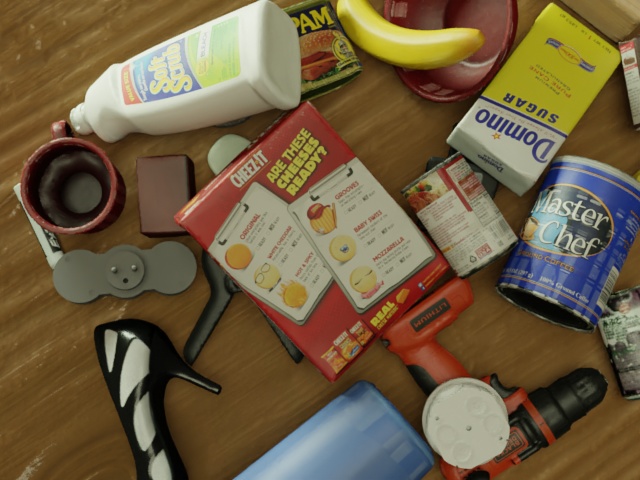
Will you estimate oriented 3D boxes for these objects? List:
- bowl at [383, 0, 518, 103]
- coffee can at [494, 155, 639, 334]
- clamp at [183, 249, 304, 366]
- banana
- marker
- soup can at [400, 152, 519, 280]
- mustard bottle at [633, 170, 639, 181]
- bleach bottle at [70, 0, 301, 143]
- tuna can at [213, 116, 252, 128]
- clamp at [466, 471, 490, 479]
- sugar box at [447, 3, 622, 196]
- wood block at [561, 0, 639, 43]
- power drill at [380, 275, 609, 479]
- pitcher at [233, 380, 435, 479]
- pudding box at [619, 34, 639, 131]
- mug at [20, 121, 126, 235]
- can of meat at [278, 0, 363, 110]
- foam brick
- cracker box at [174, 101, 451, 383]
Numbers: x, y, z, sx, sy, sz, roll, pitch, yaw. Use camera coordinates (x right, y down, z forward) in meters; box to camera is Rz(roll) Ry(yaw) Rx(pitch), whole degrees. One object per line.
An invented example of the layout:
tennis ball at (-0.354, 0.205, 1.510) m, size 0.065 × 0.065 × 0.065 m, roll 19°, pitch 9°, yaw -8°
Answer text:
bowl at (0.138, -0.215, 1.042) m, size 0.055 × 0.162 × 0.162 m, roll -9°, pitch 85°, yaw -43°
coffee can at (0.242, 0.004, 1.019) m, size 0.103 × 0.103 × 0.140 m, roll 26°, pitch 81°, yaw 3°
clamp at (-0.067, 0.047, 1.059) m, size 0.120 × 0.039 × 0.171 m, roll 7°, pitch 96°, yaw -5°
banana at (0.076, -0.204, 1.039) m, size 0.198 × 0.037 × 0.070 m, roll 37°, pitch 125°, yaw 37°
marker at (-0.276, -0.002, 1.078) m, size 0.020 × 0.020 × 0.121 m, roll -25°, pitch 86°, yaw -1°
soup can at (0.131, -0.022, 1.000) m, size 0.068 × 0.068 × 0.102 m, roll -34°, pitch 88°, yaw -1°
mustard bottle at (0.399, -0.013, 1.046) m, size 0.096 × 0.058 × 0.191 m, roll -39°, pitch 87°, yaw -4°
bleach bottle at (-0.138, -0.141, 1.018) m, size 0.251 × 0.068 × 0.102 m, roll -15°, pitch 63°, yaw 30°
tuna can at (-0.099, -0.158, 1.078) m, size 0.086 × 0.034 × 0.086 m, roll 0°, pitch 86°, yaw 1°
clamp at (0.115, 0.336, 1.030) m, size 0.210 × 0.036 × 0.164 m, roll -34°, pitch 100°, yaw 9°
sugar box at (0.211, -0.138, 1.042) m, size 0.093 × 0.048 × 0.176 m, roll 36°, pitch 69°, yaw 3°
wood block at (0.250, -0.299, 1.052) m, size 0.206 × 0.091 × 0.090 m, roll 38°, pitch 88°, yaw 3°
power drill at (0.162, 0.128, 1.041) m, size 0.184 × 0.057 × 0.187 m, roll -34°, pitch 86°, yaw -1°
pitcher at (-0.008, 0.253, 0.998) m, size 0.243 × 0.145 × 0.149 m, roll -41°, pitch 84°, yaw -5°
pudding box at (0.355, -0.159, 1.049) m, size 0.113 × 0.039 × 0.090 m, roll -7°, pitch 85°, yaw -25°
mug at (-0.241, -0.060, 1.050) m, size 0.093 × 0.081 × 0.117 m, roll -18°, pitch 86°, yaw 0°
can of meat at (-0.017, -0.184, 1.053) m, size 0.101 × 0.058 × 0.084 m, roll -25°, pitch 88°, yaw -30°
foam brick at (-0.151, -0.042, 1.062) m, size 0.051 × 0.053 × 0.078 m, roll -5°, pitch 85°, yaw 1°
cracker box at (-0.007, 0.001, 1.012) m, size 0.164 × 0.072 × 0.213 m, roll -44°, pitch 103°, yaw -7°
